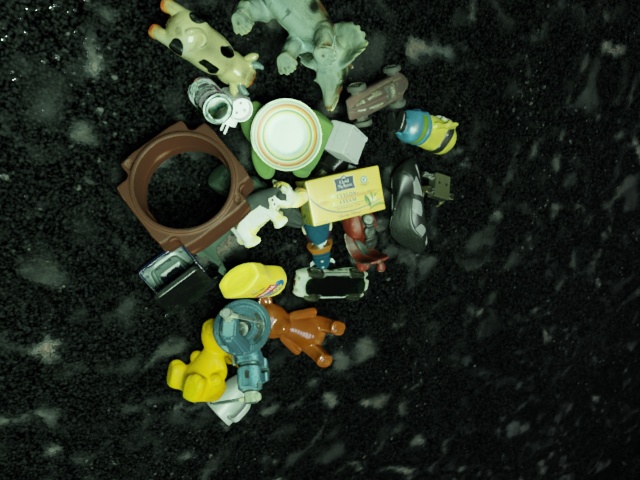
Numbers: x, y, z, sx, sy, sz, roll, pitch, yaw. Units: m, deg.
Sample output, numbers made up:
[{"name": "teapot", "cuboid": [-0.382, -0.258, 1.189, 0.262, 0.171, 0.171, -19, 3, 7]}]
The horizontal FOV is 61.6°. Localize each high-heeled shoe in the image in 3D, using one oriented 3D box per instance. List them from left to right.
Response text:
[{"name": "high-heeled shoe", "cuboid": [0.225, -0.080, 1.311, 0.248, 0.086, 0.145, 56, 50, -51]}]

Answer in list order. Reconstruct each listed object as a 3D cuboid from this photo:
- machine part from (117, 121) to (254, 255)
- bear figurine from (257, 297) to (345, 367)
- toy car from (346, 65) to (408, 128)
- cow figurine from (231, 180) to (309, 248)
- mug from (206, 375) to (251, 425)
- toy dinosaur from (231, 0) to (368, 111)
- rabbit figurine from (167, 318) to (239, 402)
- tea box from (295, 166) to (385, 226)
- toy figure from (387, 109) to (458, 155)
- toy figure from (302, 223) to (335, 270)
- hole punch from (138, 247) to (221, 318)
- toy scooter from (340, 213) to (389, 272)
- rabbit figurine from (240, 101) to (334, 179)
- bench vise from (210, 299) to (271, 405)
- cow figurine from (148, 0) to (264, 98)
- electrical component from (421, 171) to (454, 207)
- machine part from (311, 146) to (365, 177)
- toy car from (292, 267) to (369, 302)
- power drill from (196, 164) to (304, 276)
[{"name": "machine part", "cuboid": [-0.236, -0.093, 0.957, 0.201, 0.087, 0.201, -38, 81, -9]}, {"name": "bear figurine", "cuboid": [-0.060, 0.203, 1.233, 0.195, 0.132, 0.120, 27, 85, -41]}, {"name": "toy car", "cuboid": [0.122, -0.298, 1.108, 0.202, 0.053, 0.089, -37, 128, -42]}, {"name": "cow figurine", "cuboid": [-0.106, -0.068, 1.038, 0.167, 0.068, 0.098, -38, 115, -11]}, {"name": "mug", "cuboid": [-0.198, 0.366, 1.247, 0.107, 0.110, 0.080, -46, 120, -18]}, {"name": "toy dinosaur", "cuboid": [-0.058, -0.413, 0.953, 0.131, 0.192, 0.404, -27, 118, 34]}, {"name": "rabbit figurine", "cuboid": [-0.230, 0.259, 1.175, 0.162, 0.122, 0.173, 16, 85, -36]}, {"name": "tea box", "cuboid": [0.043, -0.094, 1.131, 0.170, 0.068, 0.098, -16, 102, -18]}, {"name": "toy figure", "cuboid": [0.231, -0.246, 1.215, 0.180, 0.082, 0.089, 1, 123, -34]}, {"name": "toy figure", "cuboid": [-0.001, -0.003, 1.211, 0.058, 0.064, 0.154, -52, 142, -47]}, {"name": "hole punch", "cuboid": [-0.288, 0.078, 1.084, 0.142, 0.092, 0.115, -40, 154, -11]}, {"name": "toy scooter", "cuboid": [0.105, 0.004, 1.225, 0.075, 0.135, 0.183, -19, 119, -18]}, {"name": "rabbit figurine", "cuboid": [-0.083, -0.204, 1.061, 0.170, 0.121, 0.159, 21, 108, -16]}, {"name": "bench vise", "cuboid": [-0.160, 0.207, 1.077, 0.129, 0.223, 0.240, 2, 153, 6]}, {"name": "cow figurine", "cuboid": [-0.182, -0.320, 0.921, 0.085, 0.127, 0.194, -56, 156, 7]}, {"name": "electrical component", "cuboid": [0.284, -0.123, 1.324, 0.102, 0.045, 0.078, 4, 81, -33]}, {"name": "machine part", "cuboid": [0.042, -0.169, 1.172, 0.084, 0.039, 0.139, 32, 96, -27]}, {"name": "toy car", "cuboid": [0.029, 0.103, 1.278, 0.202, 0.056, 0.073, 3, 104, -31]}, {"name": "power drill", "cuboid": [-0.161, -0.029, 1.098, 0.207, 0.086, 0.231, -47, 124, 3]}]
